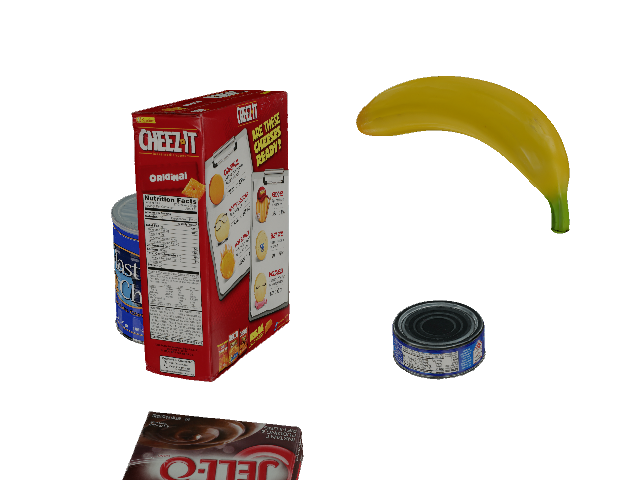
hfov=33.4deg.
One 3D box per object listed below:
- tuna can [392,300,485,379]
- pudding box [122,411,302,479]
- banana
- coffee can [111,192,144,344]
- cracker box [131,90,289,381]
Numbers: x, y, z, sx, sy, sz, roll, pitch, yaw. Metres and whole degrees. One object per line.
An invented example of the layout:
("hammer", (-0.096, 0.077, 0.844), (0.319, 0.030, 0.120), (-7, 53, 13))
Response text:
("tuna can", (0.109, 0.090, 0.986), (0.086, 0.034, 0.086), (-4, 27, 2))
("pudding box", (-0.073, 0.162, 0.722), (0.113, 0.039, 0.090), (3, 29, 6))
("banana", (0.095, -0.074, 0.705), (0.037, 0.070, 0.198), (16, 13, -44))
("coffee can", (-0.174, 0.029, 1.166), (0.103, 0.140, 0.103), (3, 27, -2))
("cracker box", (-0.087, -0.011, 0.892), (0.072, 0.214, 0.164), (4, 15, 21))
